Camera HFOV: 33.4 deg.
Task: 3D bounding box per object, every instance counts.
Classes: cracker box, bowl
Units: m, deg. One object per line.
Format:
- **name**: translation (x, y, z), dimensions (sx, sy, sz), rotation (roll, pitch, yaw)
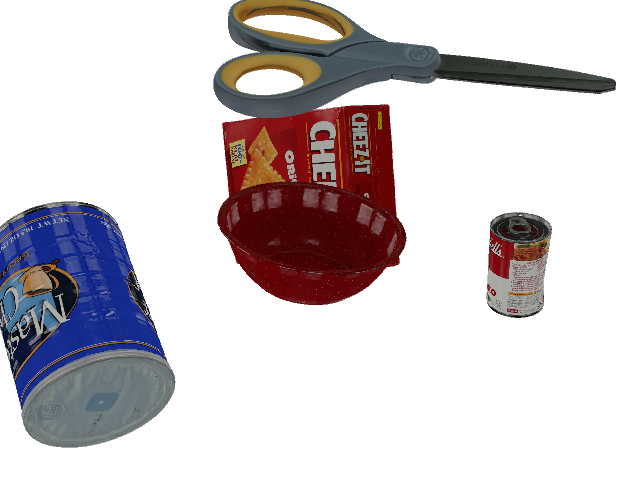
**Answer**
- **cracker box**: translation (-0.016, -0.054, 1.133), dimensions (0.071, 0.164, 0.214), rotation (-8, 6, -37)
- **bowl**: translation (-0.010, 0.008, 0.915), dimensions (0.162, 0.055, 0.162), rotation (6, 28, -3)

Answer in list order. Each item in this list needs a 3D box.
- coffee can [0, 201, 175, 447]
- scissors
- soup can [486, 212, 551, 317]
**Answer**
- **coffee can**: translation (-0.171, 0.058, 0.747), dimensions (0.102, 0.140, 0.103), rotation (-18, -36, -13)
- **scissors**: translation (0.034, -0.078, 0.529), dimensions (0.202, 0.016, 0.096), rotation (20, 52, 21)
- **soup can**: translation (0.225, 0.028, 1.215), dimensions (0.068, 0.102, 0.068), rotation (-2, 29, 1)
